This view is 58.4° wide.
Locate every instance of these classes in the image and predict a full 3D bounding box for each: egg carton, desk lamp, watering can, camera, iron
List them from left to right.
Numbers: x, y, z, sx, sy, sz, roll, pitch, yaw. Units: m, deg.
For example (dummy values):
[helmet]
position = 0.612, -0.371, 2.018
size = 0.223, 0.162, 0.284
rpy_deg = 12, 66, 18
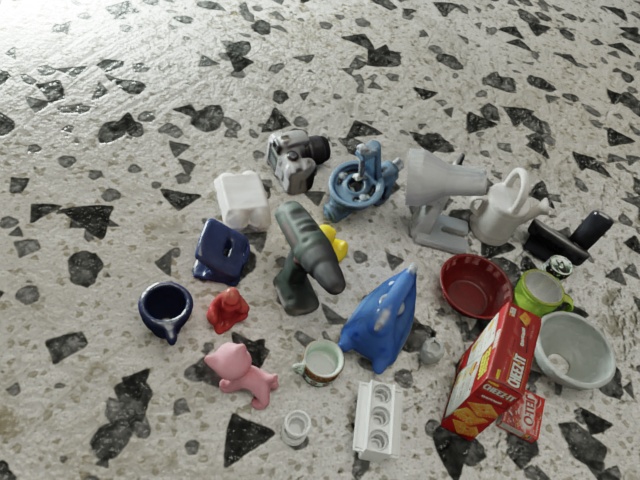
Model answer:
[egg carton]
position = -0.164, -0.082, 1.221
size = 0.107, 0.069, 0.150
rpy_deg = -8, 56, -19
[camera]
position = -0.038, -0.196, 1.320
size = 0.137, 0.101, 0.143
rpy_deg = -15, 58, -24
[iron]
position = 0.139, 0.121, 1.098
size = 0.118, 0.141, 0.259
rpy_deg = 30, 52, 9
[desk lamp]
position = 0.260, -0.090, 1.243
size = 0.203, 0.213, 0.118
rpy_deg = 15, 51, -3
[watering can]
position = 0.428, -0.082, 1.293
size = 0.173, 0.194, 0.100
rpy_deg = -8, 56, -19

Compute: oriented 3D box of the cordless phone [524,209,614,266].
[cordless phone]
position = 0.560, -0.025, 1.288
size = 0.147, 0.185, 0.094
rpy_deg = 34, 53, 12

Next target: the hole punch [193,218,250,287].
[hole punch]
position = -0.190, 0.023, 1.122
size = 0.101, 0.091, 0.108
rpy_deg = 13, 51, -4

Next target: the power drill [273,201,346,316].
[power drill]
position = -0.027, 0.050, 1.067
size = 0.076, 0.208, 0.229
rpy_deg = -14, 58, -23

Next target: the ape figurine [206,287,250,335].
[ape figurine]
position = -0.167, 0.121, 1.052
size = 0.078, 0.092, 0.076
rpy_deg = 6, 52, -10

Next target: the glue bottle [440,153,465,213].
[glue bottle]
position = 0.296, -0.136, 1.313
size = 0.037, 0.173, 0.078
rpy_deg = 26, 52, 6

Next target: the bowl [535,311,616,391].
[bowl]
position = 0.494, 0.232, 1.147
size = 0.167, 0.075, 0.167
rpy_deg = 7, 52, -9

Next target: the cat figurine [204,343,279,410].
[cat figurine]
position = -0.129, 0.220, 0.970
size = 0.127, 0.118, 0.067
rpy_deg = 23, 51, 4

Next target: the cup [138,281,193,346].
[cup]
position = -0.267, 0.145, 1.007
size = 0.092, 0.095, 0.117
rpy_deg = -9, 56, -20

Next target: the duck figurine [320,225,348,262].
[duck figurine]
position = 0.011, 0.004, 1.190
size = 0.105, 0.086, 0.077
rpy_deg = 4, 53, -11

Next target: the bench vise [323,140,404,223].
[bench vise]
position = 0.102, -0.153, 1.247
size = 0.121, 0.220, 0.208
rpy_deg = 32, 53, 11
